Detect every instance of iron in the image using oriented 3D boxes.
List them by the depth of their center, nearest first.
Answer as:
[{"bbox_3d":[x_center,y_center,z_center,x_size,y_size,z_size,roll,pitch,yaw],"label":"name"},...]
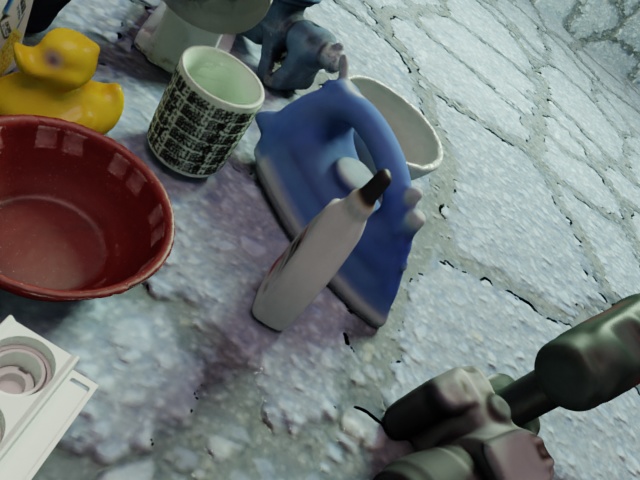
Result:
[{"bbox_3d":[0.039,-0.056,0.579,0.119,0.141,0.258,-6,58,-44],"label":"iron"}]

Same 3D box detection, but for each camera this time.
[{"bbox_3d":[0.104,0.175,0.446,0.137,0.100,0.143,2,53,-40],"label":"camera"}]

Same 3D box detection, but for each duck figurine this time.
[{"bbox_3d":[-0.211,-0.135,0.481,0.105,0.086,0.077,-2,55,-43],"label":"duck figurine"}]

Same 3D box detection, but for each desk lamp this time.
[{"bbox_3d":[-0.113,-0.271,0.594,0.118,0.213,0.203,27,40,-19],"label":"desk lamp"}]

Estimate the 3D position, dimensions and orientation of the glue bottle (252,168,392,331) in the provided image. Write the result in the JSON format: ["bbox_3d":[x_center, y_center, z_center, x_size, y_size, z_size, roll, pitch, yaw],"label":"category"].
[{"bbox_3d":[0.004,0.002,0.466,0.037,0.173,0.078,32,39,-13],"label":"glue bottle"}]

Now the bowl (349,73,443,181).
[{"bbox_3d":[0.071,-0.129,0.733,0.168,0.074,0.167,24,41,-22],"label":"bowl"}]

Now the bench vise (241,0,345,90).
[{"bbox_3d":[-0.018,-0.311,0.711,0.207,0.219,0.122,43,37,1],"label":"bench vise"}]

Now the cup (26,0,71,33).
[{"bbox_3d":[-0.260,-0.247,0.539,0.091,0.094,0.118,49,38,9],"label":"cup"}]

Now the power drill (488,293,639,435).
[{"bbox_3d":[0.240,0.119,0.532,0.230,0.208,0.075,-7,58,-45],"label":"power drill"}]
